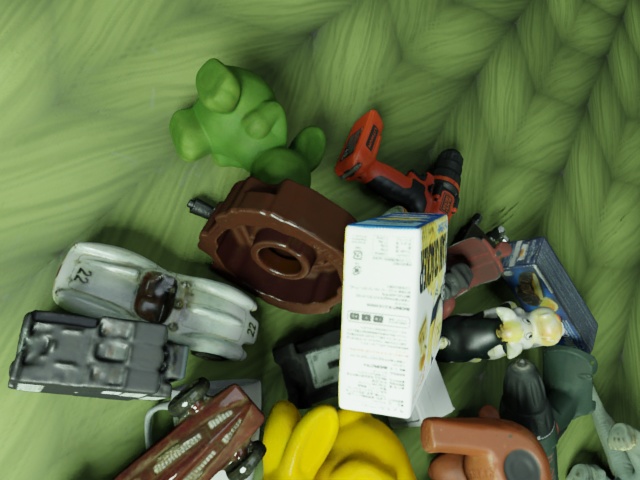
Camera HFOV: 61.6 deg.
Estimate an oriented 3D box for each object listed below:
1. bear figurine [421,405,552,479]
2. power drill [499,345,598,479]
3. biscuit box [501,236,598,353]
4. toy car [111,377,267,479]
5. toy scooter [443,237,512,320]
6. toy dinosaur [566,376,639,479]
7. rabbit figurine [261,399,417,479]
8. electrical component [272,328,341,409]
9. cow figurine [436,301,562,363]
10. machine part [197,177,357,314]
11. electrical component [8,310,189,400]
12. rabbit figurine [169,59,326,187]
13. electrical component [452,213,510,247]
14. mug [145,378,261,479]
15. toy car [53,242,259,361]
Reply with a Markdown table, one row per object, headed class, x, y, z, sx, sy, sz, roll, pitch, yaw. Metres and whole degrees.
| class | x | y | z | sx | sy | sz | roll | pitch | yaw |
| --- | --- | --- | --- | --- | --- | --- | --- | --- | --- |
| bear figurine | 0.159 | 0.247 | 0.586 | 0.132 | 0.195 | 0.120 | -5 | 71 | -10 |
| power drill | 0.293 | 0.214 | 0.687 | 0.207 | 0.086 | 0.231 | -30 | 118 | -51 |
| biscuit box | 0.343 | 0.089 | 0.801 | 0.202 | 0.059 | 0.063 | 51 | 52 | -22 |
| toy car | -0.134 | 0.197 | 0.432 | 0.202 | 0.053 | 0.089 | -39 | 90 | -3 |
| toy scooter | 0.170 | 0.048 | 0.689 | 0.184 | 0.135 | 0.075 | -30 | 87 | -36 |
| toy dinosaur | 0.445 | 0.390 | 0.737 | 0.192 | 0.131 | 0.405 | 38 | 49 | -28 |
| rabbit figurine | 0.004 | 0.228 | 0.490 | 0.173 | 0.122 | 0.162 | -13 | 91 | -42 |
| electrical component | 0.013 | 0.138 | 0.605 | 0.119 | 0.048 | 0.075 | -13 | 78 | -36 |
| cow figurine | 0.203 | 0.114 | 0.661 | 0.098 | 0.167 | 0.068 | 0 | 73 | -33 |
| machine part | -0.036 | 0.009 | 0.556 | 0.179 | 0.179 | 0.056 | 32 | 56 | -18 |
| electrical component | -0.184 | 0.102 | 0.453 | 0.134 | 0.115 | 0.058 | 14 | 68 | -27 |
| rabbit figurine | -0.068 | -0.096 | 0.613 | 0.159 | 0.121 | 0.170 | -3 | 55 | -56 |
| electrical component | 0.245 | 0.011 | 0.809 | 0.078 | 0.045 | 0.102 | 51 | 52 | -6 |
| mug | -0.105 | 0.187 | 0.494 | 0.110 | 0.081 | 0.107 | -5 | 80 | -9 |
| toy car | -0.152 | 0.063 | 0.526 | 0.201 | 0.056 | 0.073 | 22 | 60 | -23 |
